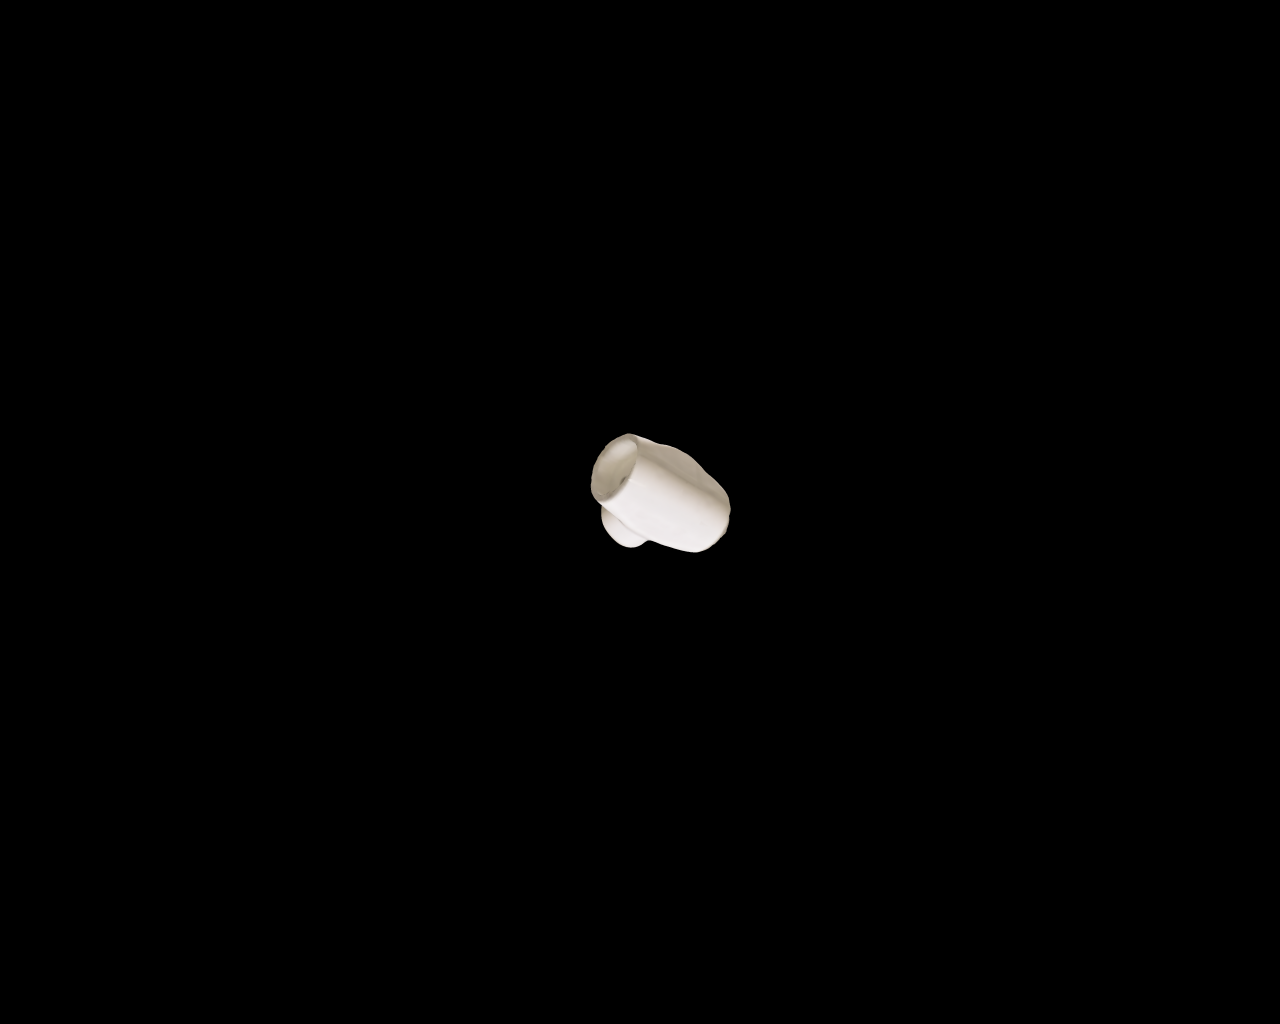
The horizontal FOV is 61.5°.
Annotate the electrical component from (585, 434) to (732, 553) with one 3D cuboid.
[{"bbox_3d":[0.001,-0.003,0.650,0.077,0.044,0.079,29,-46,-33],"label":"electrical component"}]
